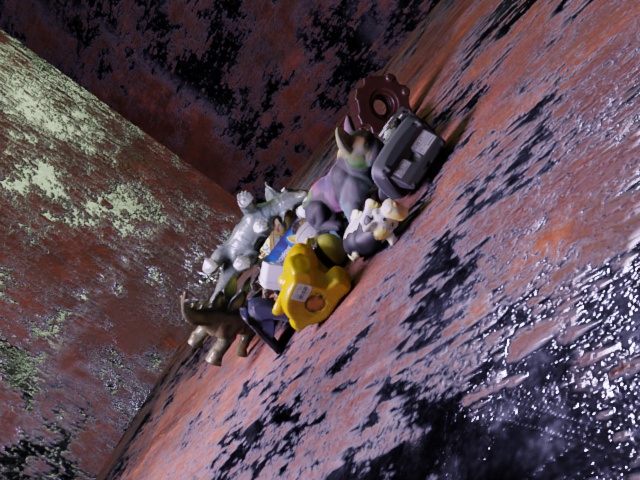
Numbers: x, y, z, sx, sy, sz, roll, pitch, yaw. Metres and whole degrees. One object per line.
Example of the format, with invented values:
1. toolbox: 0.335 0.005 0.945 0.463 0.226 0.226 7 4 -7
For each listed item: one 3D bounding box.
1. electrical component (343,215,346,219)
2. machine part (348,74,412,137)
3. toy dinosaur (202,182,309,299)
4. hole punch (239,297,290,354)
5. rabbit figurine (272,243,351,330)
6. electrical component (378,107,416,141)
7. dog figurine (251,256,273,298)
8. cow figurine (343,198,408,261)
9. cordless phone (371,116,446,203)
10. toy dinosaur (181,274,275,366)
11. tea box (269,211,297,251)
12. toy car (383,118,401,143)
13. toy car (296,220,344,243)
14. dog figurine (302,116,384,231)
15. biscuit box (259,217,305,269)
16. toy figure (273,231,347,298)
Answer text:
1. electrical component: 0.076 -0.098 1.318 0.063 0.021 0.094 164 116 -72
2. machine part: 0.162 -0.354 1.430 0.179 0.179 0.056 -56 14 -12
3. toy dinosaur: -0.180 0.004 1.349 0.404 0.131 0.192 -54 -12 6
4. hole punch: -0.102 0.160 1.119 0.092 0.115 0.142 -46 10 -2
5. rabbit figurine: -0.025 0.080 1.015 0.173 0.122 0.162 -111 32 -54
6. electrical component: 0.194 -0.270 1.334 0.115 0.058 0.134 -49 11 15
7. dog figurine: -0.083 0.070 1.446 0.191 0.121 0.172 -22 -8 13
8. cow figurine: 0.090 -0.016 0.938 0.098 0.068 0.167 -63 9 -17
9. cordless phone: 0.163 -0.138 1.029 0.146 0.089 0.184 -56 -9 -7
10. toy dinosaur: -0.215 0.179 1.236 0.198 0.105 0.471 -60 -16 3
11. tea box: -0.091 -0.029 1.502 0.068 0.098 0.169 -76 -10 -65
12. toy car: 0.171 -0.203 1.174 0.056 0.073 0.202 -43 14 34
13. toy car: -0.003 -0.004 1.225 0.109 0.103 0.162 -50 13 15
14. dog figurine: 0.043 -0.135 1.093 0.192 0.219 0.108 1 29 23
15. biscuit box: -0.060 0.013 1.322 0.202 0.059 0.062 -53 -32 -1
16. toy figure: -0.017 0.063 1.122 0.180 0.089 0.082 -55 -7 8
